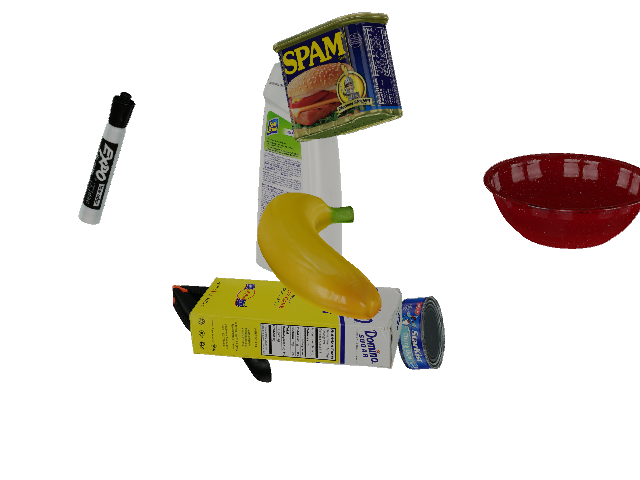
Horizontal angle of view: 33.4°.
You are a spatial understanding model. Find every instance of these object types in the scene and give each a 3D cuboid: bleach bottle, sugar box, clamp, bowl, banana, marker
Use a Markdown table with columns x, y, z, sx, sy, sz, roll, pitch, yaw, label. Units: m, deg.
| x | y | z | sx | sy | sz | roll | pitch | yaw | label |
| --- | --- | --- | --- | --- | --- | --- | --- | --- | --- |
| -0.018 | -0.087 | 1.135 | 0.103 | 0.251 | 0.067 | 16 | 22 | 37 | bleach bottle |
| -0.019 | 0.070 | 0.943 | 0.176 | 0.048 | 0.093 | 0 | 20 | 10 | sugar box |
| -0.094 | 0.097 | 1.230 | 0.210 | 0.036 | 0.164 | 14 | 26 | 24 | clamp |
| 0.238 | -0.035 | 1.031 | 0.162 | 0.055 | 0.162 | -2 | 23 | 1 | bowl |
| -0.005 | 0.001 | 0.673 | 0.069 | 0.037 | 0.198 | -2 | 19 | -2 | banana |
| -0.182 | -0.070 | 0.909 | 0.020 | 0.121 | 0.020 | 18 | 23 | -8 | marker |

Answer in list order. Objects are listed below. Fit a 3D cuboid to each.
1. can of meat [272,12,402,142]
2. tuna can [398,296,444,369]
| x | y | z | sx | sy | sz | roll | pitch | yaw | label |
| --- | --- | --- | --- | --- | --- | --- | --- | --- | --- |
| 0.015 | -0.133 | 0.887 | 0.102 | 0.084 | 0.057 | -12 | -2 | 42 | can of meat |
| 0.119 | 0.109 | 1.260 | 0.034 | 0.086 | 0.086 | -5 | -2 | 23 | tuna can |
